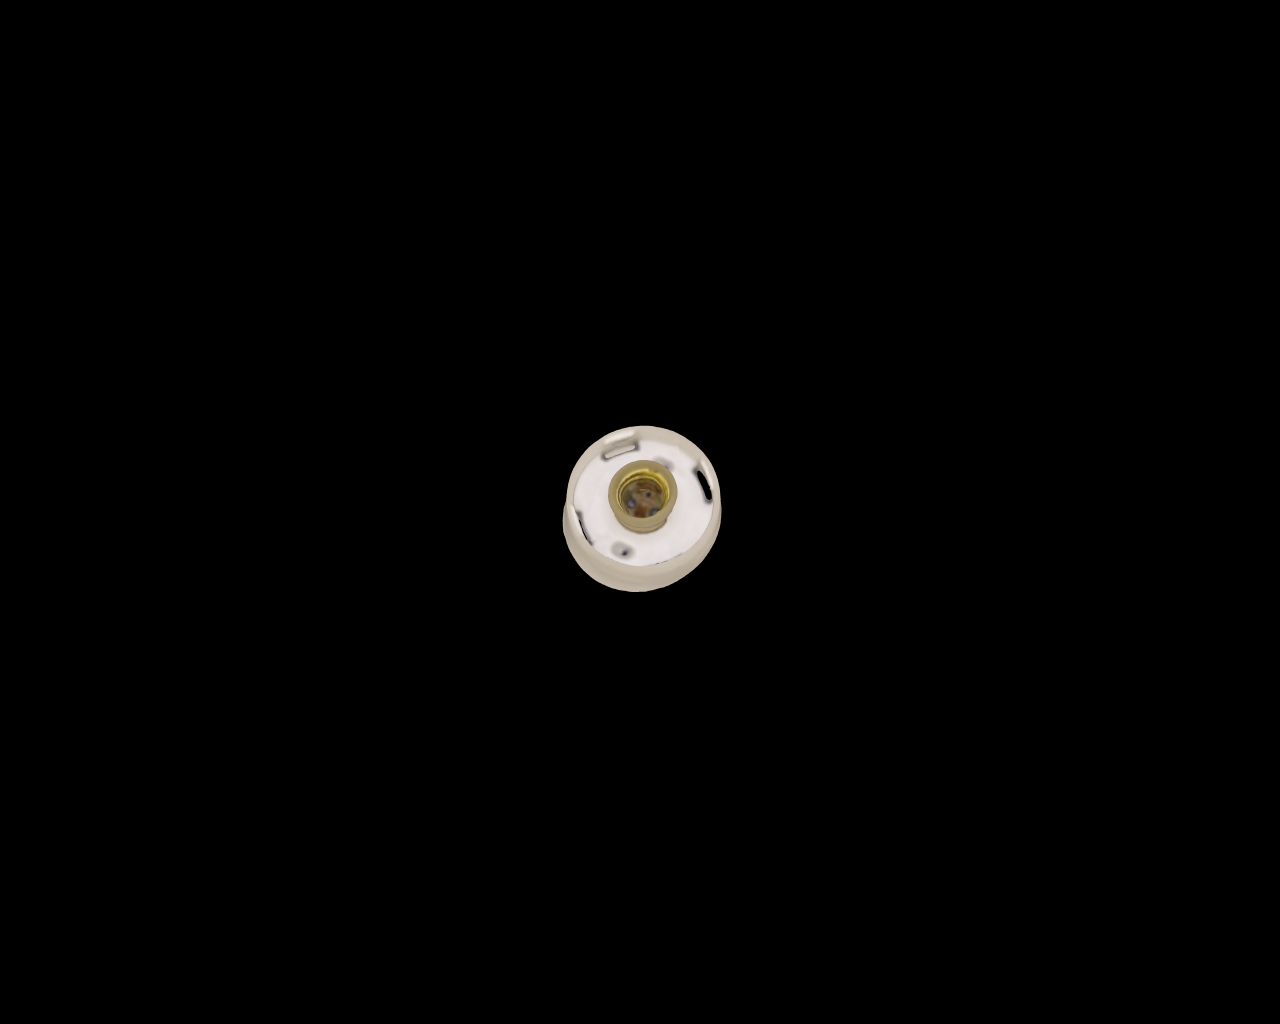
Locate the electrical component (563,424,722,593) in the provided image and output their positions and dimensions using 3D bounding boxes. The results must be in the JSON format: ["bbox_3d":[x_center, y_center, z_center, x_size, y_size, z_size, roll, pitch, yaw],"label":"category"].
[{"bbox_3d":[0.001,-0.003,0.650,0.099,0.099,0.064,0,-20,0],"label":"electrical component"}]
